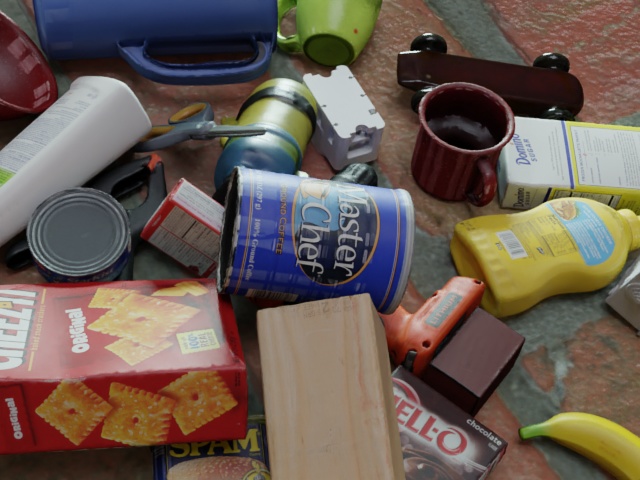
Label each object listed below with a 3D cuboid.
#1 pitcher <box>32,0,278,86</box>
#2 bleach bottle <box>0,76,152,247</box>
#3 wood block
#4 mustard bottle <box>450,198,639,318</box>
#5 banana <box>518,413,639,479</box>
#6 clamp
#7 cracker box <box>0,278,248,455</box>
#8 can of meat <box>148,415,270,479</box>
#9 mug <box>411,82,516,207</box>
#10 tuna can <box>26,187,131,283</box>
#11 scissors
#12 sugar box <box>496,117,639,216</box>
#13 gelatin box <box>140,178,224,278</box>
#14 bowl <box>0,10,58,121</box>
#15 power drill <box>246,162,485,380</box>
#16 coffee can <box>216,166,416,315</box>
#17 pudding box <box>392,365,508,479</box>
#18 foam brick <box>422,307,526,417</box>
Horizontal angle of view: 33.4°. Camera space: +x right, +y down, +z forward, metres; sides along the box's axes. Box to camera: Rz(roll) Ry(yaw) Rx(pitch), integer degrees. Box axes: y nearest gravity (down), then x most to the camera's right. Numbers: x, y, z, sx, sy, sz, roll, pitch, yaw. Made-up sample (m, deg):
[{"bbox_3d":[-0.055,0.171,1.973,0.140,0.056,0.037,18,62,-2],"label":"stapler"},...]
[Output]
[{"bbox_3d":[-0.163,-0.238,1.083,0.242,0.145,0.149,-7,24,-9],"label":"pitcher"},{"bbox_3d":[-0.270,-0.049,0.954,0.250,0.068,0.103,-45,33,-25],"label":"bleach bottle"},{"bbox_3d":[0.012,0.155,0.789,0.090,0.091,0.206,-10,67,7],"label":"wood block"},{"bbox_3d":[0.224,0.007,0.987,0.191,0.058,0.096,-14,51,-17],"label":"mustard bottle"},{"bbox_3d":[0.256,0.201,0.862,0.198,0.037,0.069,40,77,23],"label":"banana"},{"bbox_3d":[-0.182,-0.006,0.956,0.120,0.039,0.171,37,61,8],"label":"clamp"},{"bbox_3d":[-0.168,0.090,0.820,0.213,0.072,0.164,-1,22,-9],"label":"cracker box"},{"bbox_3d":[-0.079,0.186,0.814,0.102,0.057,0.084,-3,56,-10],"label":"can of meat"},{"bbox_3d":[0.139,-0.083,1.028,0.093,0.081,0.117,-15,56,-18],"label":"mug"},{"bbox_3d":[-0.204,0.000,0.908,0.086,0.034,0.086,3,61,-5],"label":"tuna can"},{"bbox_3d":[-0.098,-0.109,0.986,0.202,0.016,0.096,-3,29,40],"label":"scissors"},{"bbox_3d":[0.265,-0.071,1.061,0.176,0.048,0.093,4,52,0],"label":"sugar box"},{"bbox_3d":[-0.102,-0.004,0.925,0.089,0.073,0.030,34,52,-10],"label":"gelatin box"},{"bbox_3d":[-0.330,-0.167,1.017,0.162,0.055,0.162,41,23,-22],"label":"bowl"},{"bbox_3d":[0.048,0.026,0.952,0.188,0.057,0.184,31,59,19],"label":"power drill"},{"bbox_3d":[-0.006,0.001,0.852,0.140,0.103,0.103,8,52,-11],"label":"coffee can"},{"bbox_3d":[0.079,0.167,0.858,0.114,0.039,0.089,35,57,19],"label":"pudding box"},{"bbox_3d":[0.129,0.106,0.903,0.051,0.053,0.078,34,56,18],"label":"foam brick"}]
